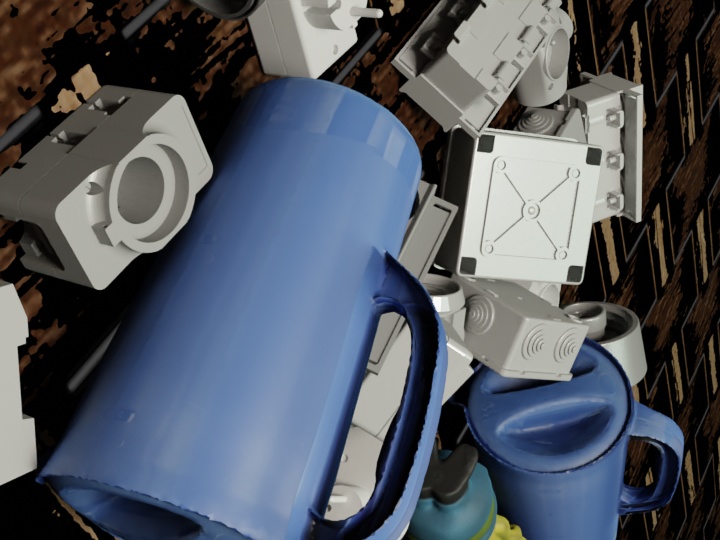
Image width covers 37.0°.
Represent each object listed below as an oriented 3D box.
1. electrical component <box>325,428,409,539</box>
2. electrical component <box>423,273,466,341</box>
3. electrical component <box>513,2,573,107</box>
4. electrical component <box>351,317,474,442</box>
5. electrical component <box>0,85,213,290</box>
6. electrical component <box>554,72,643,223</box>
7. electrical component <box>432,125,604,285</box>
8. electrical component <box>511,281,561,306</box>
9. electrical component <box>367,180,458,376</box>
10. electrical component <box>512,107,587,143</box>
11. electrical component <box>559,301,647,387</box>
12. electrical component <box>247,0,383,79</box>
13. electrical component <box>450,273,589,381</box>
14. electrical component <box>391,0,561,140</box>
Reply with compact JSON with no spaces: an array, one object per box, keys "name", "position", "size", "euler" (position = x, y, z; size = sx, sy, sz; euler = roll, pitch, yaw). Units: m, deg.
[{"name":"electrical component","position":[-0.004,0.168,0.746],"size":[0.074,0.052,0.138],"euler":[19,85,-58]},{"name":"electrical component","position":[0.045,0.037,0.771],"size":[0.078,0.058,0.057],"euler":[-20,120,-52]},{"name":"electrical component","position":[0.146,-0.184,0.858],"size":[0.079,0.044,0.077],"euler":[-54,141,-32]},{"name":"electrical component","position":[0.024,0.071,0.708],"size":[0.061,0.061,0.096],"euler":[34,99,-17]},{"name":"electrical component","position":[-0.115,-0.040,0.498],"size":[0.089,0.056,0.050],"euler":[-52,140,-34]},{"name":"electrical component","position":[0.215,-0.107,0.969],"size":[0.063,0.079,0.121],"euler":[-20,122,-20]},{"name":"electrical component","position":[0.116,-0.048,0.805],"size":[0.109,0.056,0.108],"euler":[4,100,-20]},{"name":"electrical component","position":[0.136,0.019,0.915],"size":[0.079,0.044,0.077],"euler":[49,61,-51]},{"name":"electrical component","position":[0.000,0.000,0.676],"size":[0.063,0.079,0.121],"euler":[101,15,-68]},{"name":"electrical component","position":[0.152,-0.078,0.902],"size":[0.099,0.048,0.099],"euler":[-56,142,-29]},{"name":"electrical component","position":[0.206,0.065,0.987],"size":[0.108,0.108,0.060],"euler":[-33,122,-48]},{"name":"electrical component","position":[-0.021,-0.150,0.585],"size":[0.047,0.076,0.083],"euler":[-49,138,-36]},{"name":"electrical component","position":[0.116,0.043,0.830],"size":[0.100,0.100,0.048],"euler":[9,108,-44]},{"name":"electrical component","position":[0.087,-0.161,0.747],"size":[0.079,0.063,0.121],"euler":[41,59,-9]}]
